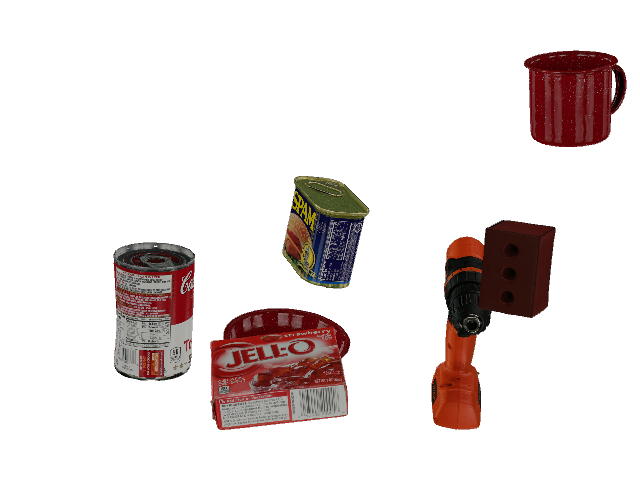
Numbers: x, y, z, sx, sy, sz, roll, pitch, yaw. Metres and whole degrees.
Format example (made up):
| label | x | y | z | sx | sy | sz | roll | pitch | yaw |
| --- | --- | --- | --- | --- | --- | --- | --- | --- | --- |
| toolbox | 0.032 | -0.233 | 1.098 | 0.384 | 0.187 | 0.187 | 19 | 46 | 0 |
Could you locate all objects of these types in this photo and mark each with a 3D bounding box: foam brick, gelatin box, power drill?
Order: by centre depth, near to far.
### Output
| label | x | y | z | sx | sy | sz | roll | pitch | yaw |
| --- | --- | --- | --- | --- | --- | --- | --- | --- | --- |
| gelatin box | -0.030 | 0.092 | 0.722 | 0.089 | 0.030 | 0.073 | -6 | 26 | -3 |
| foam brick | 0.179 | 0.025 | 0.971 | 0.053 | 0.078 | 0.051 | 9 | 16 | 26 |
| power drill | 0.157 | 0.109 | 1.168 | 0.057 | 0.188 | 0.184 | 6 | 24 | 5 |

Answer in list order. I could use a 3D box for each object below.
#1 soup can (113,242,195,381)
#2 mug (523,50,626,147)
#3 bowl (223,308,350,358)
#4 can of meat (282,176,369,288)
| label | x | y | z | sx | sy | sz | roll | pitch | yaw |
| --- | --- | --- | --- | --- | --- | --- | --- | --- | --- |
| soup can | -0.142 | 0.060 | 0.906 | 0.068 | 0.102 | 0.068 | 3 | 17 | -1 |
| mug | 0.268 | -0.148 | 1.104 | 0.117 | 0.081 | 0.093 | -16 | 24 | -25 |
| bowl | -0.044 | 0.146 | 1.363 | 0.162 | 0.055 | 0.162 | 4 | 23 | -2 |
| can of meat | 0.002 | -0.009 | 1.088 | 0.057 | 0.084 | 0.102 | 3 | 22 | -22 |
